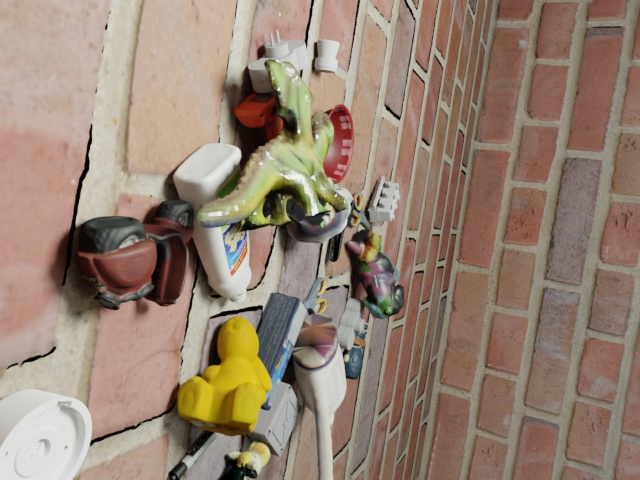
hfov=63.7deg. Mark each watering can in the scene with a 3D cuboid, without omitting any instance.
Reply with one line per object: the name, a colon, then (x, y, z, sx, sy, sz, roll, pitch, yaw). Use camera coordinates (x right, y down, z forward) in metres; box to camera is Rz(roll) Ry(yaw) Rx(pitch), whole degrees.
watering can: (0.001, 0.301, 1.056, 0.355, 0.104, 0.220, -91, 172, -60)

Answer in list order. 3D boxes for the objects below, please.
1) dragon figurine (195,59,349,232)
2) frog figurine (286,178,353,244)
dragon figurine: (-0.059, -0.141, 0.748, 0.411, 0.122, 0.243, -7, 89, -69)
frog figurine: (0.003, -0.051, 1.011, 0.137, 0.124, 0.158, -47, 165, 5)
